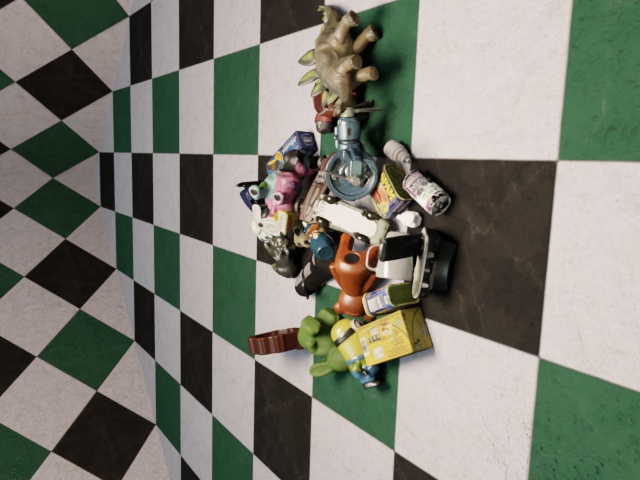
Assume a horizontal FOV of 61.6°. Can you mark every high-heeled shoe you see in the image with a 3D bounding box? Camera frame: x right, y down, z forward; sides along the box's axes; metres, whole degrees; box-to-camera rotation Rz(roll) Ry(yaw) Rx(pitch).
[{"bbox_3d":[0.003,0.059,1.486,0.248,0.086,0.145,-60,14,15],"label":"high-heeled shoe"}]

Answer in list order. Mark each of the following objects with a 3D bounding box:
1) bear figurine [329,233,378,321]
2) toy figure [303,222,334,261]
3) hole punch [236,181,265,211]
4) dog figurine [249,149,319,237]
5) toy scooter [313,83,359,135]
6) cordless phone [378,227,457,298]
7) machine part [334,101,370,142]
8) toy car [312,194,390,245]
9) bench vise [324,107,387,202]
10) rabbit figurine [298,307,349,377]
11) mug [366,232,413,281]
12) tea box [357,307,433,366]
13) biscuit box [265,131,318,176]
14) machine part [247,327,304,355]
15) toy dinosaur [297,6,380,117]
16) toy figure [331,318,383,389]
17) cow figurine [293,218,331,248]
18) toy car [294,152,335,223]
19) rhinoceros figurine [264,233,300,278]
[{"bbox_3d":[0.094,0.098,1.320,0.120,0.132,0.195,10,138,21],"label":"bear figurine"},{"bbox_3d":[-0.004,-0.002,1.341,0.155,0.058,0.064,-117,27,-58],"label":"toy figure"},{"bbox_3d":[-0.177,-0.131,1.648,0.116,0.142,0.092,25,118,39],"label":"hole punch"},{"bbox_3d":[-0.085,-0.135,1.452,0.109,0.219,0.191,13,129,26],"label":"dog figurine"},{"bbox_3d":[0.031,-0.366,1.378,0.184,0.075,0.135,-29,68,57],"label":"toy scooter"},{"bbox_3d":[0.185,0.053,1.102,0.089,0.184,0.146,25,113,47],"label":"cordless phone"},{"bbox_3d":[0.077,-0.283,1.326,0.039,0.084,0.138,45,141,12],"label":"machine part"},{"bbox_3d":[0.069,-0.049,1.279,0.202,0.056,0.073,24,96,28],"label":"toy car"},{"bbox_3d":[0.074,-0.180,1.191,0.241,0.129,0.223,-91,10,-70],"label":"bench vise"},{"bbox_3d":[0.020,0.291,1.421,0.170,0.121,0.159,39,118,28],"label":"rabbit figurine"},{"bbox_3d":[0.161,0.034,1.211,0.081,0.110,0.107,29,-110,-83],"label":"mug"},{"bbox_3d":[0.169,0.224,1.240,0.169,0.068,0.098,-32,67,50],"label":"tea box"},{"bbox_3d":[-0.086,-0.241,1.562,0.202,0.059,0.063,-36,65,50],"label":"biscuit box"},{"bbox_3d":[-0.122,0.297,1.575,0.179,0.179,0.056,-13,85,54],"label":"machine part"},{"bbox_3d":[0.036,-0.447,1.279,0.199,0.105,0.471,-27,45,36],"label":"toy dinosaur"},{"bbox_3d":[0.092,0.279,1.329,0.082,0.089,0.180,123,128,-69],"label":"toy figure"},{"bbox_3d":[-0.019,-0.047,1.468,0.127,0.085,0.195,61,139,25],"label":"cow figurine"},{"bbox_3d":[0.003,-0.139,1.380,0.089,0.053,0.202,20,75,36],"label":"toy car"},{"bbox_3d":[-0.113,0.028,1.561,0.112,0.073,0.190,-134,25,-59],"label":"rhinoceros figurine"}]
